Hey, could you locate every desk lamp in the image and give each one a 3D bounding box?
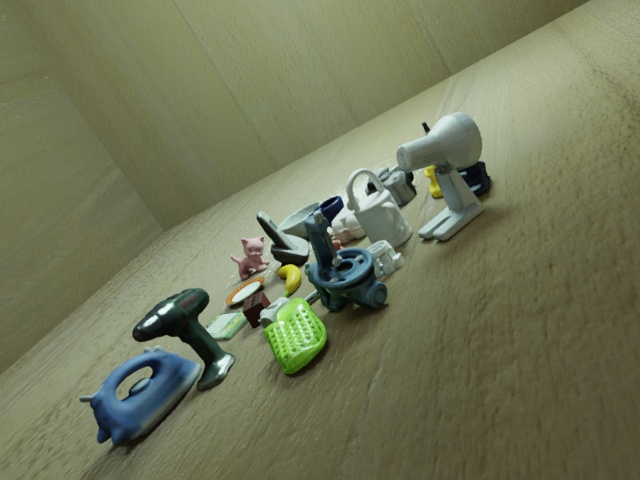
[{"bbox_3d":[0.266,-0.141,1.225,0.203,0.214,0.117,-37,16,-19],"label":"desk lamp"}]

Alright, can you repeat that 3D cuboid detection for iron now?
[{"bbox_3d":[-0.379,0.309,1.221,0.118,0.141,0.259,-16,22,45],"label":"iron"}]

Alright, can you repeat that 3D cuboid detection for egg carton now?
[{"bbox_3d":[0.098,-0.056,1.564,0.107,0.069,0.150,-21,19,36],"label":"egg carton"}]

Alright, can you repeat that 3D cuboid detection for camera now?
[{"bbox_3d":[0.211,-0.166,1.626,0.137,0.101,0.142,-41,18,-29],"label":"camera"}]

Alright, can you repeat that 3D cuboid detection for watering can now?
[{"bbox_3d":[0.121,-0.074,1.337,0.172,0.194,0.101,-16,22,46],"label":"watering can"}]

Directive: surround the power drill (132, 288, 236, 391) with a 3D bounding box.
[{"bbox_3d":[-0.275,0.208,1.206,0.075,0.209,0.230,-26,17,22],"label":"power drill"}]

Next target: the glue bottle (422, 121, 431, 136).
[{"bbox_3d":[0.312,-0.236,1.509,0.037,0.173,0.078,-30,16,6],"label":"glue bottle"}]

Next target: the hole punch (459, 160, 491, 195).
[{"bbox_3d":[0.336,-0.149,1.349,0.108,0.091,0.101,-23,18,29],"label":"hole punch"}]

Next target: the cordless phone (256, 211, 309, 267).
[{"bbox_3d":[-0.112,-0.016,1.628,0.094,0.185,0.147,-30,16,7],"label":"cordless phone"}]

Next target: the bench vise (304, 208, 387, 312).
[{"bbox_3d":[0.011,0.047,1.125,0.206,0.220,0.122,-18,21,42],"label":"bench vise"}]

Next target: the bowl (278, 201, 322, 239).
[{"bbox_3d":[-0.047,-0.049,1.817,0.167,0.075,0.167,-30,15,9],"label":"bowl"}]

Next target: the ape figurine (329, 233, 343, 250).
[{"bbox_3d":[0.014,0.005,1.495,0.076,0.092,0.077,-31,15,5],"label":"ape figurine"}]

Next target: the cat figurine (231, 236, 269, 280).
[{"bbox_3d":[-0.217,0.045,1.774,0.127,0.118,0.067,-27,16,17],"label":"cat figurine"}]

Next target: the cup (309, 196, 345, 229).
[{"bbox_3d":[0.031,-0.061,1.662,0.117,0.095,0.091,-30,15,6],"label":"cup"}]

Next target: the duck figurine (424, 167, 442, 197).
[{"bbox_3d":[0.305,-0.162,1.459,0.077,0.086,0.104,-37,16,-17],"label":"duck figurine"}]
